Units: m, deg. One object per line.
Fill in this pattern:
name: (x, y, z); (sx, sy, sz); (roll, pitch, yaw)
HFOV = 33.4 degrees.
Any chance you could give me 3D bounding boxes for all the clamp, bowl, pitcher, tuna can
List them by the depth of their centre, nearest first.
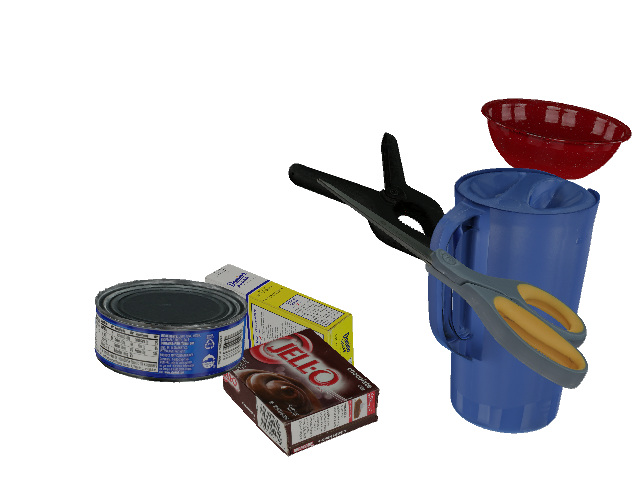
tuna can: (-0.085, 0.050, 0.605); (0.086, 0.034, 0.086); (4, 14, -1)
pitcher: (0.178, 0.060, 1.026); (0.149, 0.243, 0.145); (5, 21, 8)
bowl: (0.251, -0.107, 1.160); (0.162, 0.055, 0.162); (6, 23, -3)
clamp: (0.071, -0.045, 1.260); (0.164, 0.036, 0.210); (-16, 52, -29)

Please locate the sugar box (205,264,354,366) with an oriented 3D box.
sugar box: (-0.045, 0.096, 1.150); (0.176, 0.093, 0.048); (23, 38, 36)

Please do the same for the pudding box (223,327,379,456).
pudding box: (-0.018, 0.123, 0.886); (0.089, 0.039, 0.114); (-17, 34, -27)

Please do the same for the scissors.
scissors: (0.093, 0.018, 0.678); (0.202, 0.016, 0.096); (42, 28, 21)
